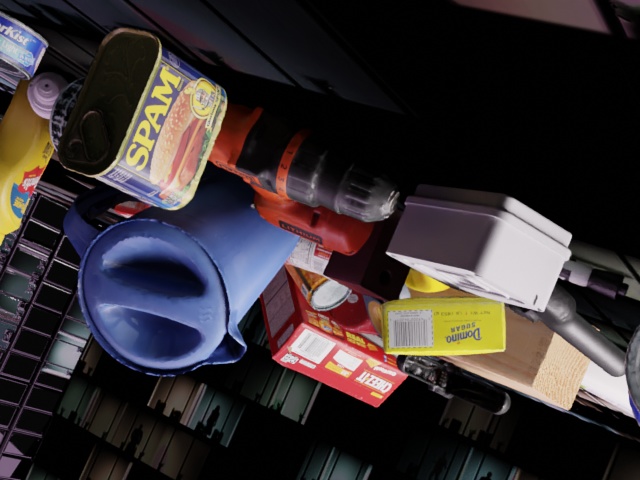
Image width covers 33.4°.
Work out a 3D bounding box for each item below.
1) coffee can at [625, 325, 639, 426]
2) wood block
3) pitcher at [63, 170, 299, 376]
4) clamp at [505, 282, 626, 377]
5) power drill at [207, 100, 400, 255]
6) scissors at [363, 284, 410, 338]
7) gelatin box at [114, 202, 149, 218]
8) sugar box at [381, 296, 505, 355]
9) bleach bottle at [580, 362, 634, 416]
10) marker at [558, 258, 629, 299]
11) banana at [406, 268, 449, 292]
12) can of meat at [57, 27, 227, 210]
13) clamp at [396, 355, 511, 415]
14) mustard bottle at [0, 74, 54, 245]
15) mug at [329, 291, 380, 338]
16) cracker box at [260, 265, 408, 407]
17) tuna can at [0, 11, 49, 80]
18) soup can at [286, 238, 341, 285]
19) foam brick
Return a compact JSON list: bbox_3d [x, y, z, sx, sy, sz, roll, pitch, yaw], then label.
[{"bbox_3d":[0.276,0.103,0.776,0.103,0.103,0.140,21,173,21],"label":"coffee can"},{"bbox_3d":[0.176,0.096,1.133,0.206,0.090,0.090,18,172,43],"label":"wood block"},{"bbox_3d":[-0.109,0.006,0.944,0.145,0.149,0.242,-6,-165,19],"label":"pitcher"},{"bbox_3d":[0.198,0.058,0.945,0.165,0.036,0.209,31,174,24],"label":"clamp"},{"bbox_3d":[-0.010,-0.043,0.829,0.185,0.057,0.187,26,172,19],"label":"power drill"},{"bbox_3d":[0.043,0.049,1.174,0.016,0.096,0.202,-15,-159,-23],"label":"scissors"},{"bbox_3d":[-0.170,-0.024,1.172,0.089,0.030,0.073,28,170,-35],"label":"gelatin box"},{"bbox_3d":[0.105,0.071,0.878,0.093,0.048,0.176,-1,173,9],"label":"sugar box"},{"bbox_3d":[0.306,0.142,1.170,0.251,0.068,0.102,25,174,10],"label":"bleach bottle"},{"bbox_3d":[0.175,0.017,0.811,0.121,0.020,0.020,22,173,21],"label":"marker"},{"bbox_3d":[0.102,0.024,1.079,0.069,0.037,0.198,47,171,1],"label":"banana"},{"bbox_3d":[-0.116,-0.079,0.722,0.058,0.102,0.083,17,173,35],"label":"can of meat"},{"bbox_3d":[0.124,0.143,1.127,0.120,0.039,0.171,30,173,-6],"label":"clamp"},{"bbox_3d":[-0.312,-0.070,1.081,0.058,0.191,0.096,24,174,-2],"label":"mustard bottle"},{"bbox_3d":[0.059,0.057,1.232,0.093,0.117,0.081,-33,153,31],"label":"mug"},{"bbox_3d":[0.007,0.089,1.323,0.164,0.072,0.214,28,-155,-28],"label":"cracker box"},{"bbox_3d":[-0.267,-0.164,0.867,0.086,0.034,0.086,24,174,3],"label":"tuna can"},{"bbox_3d":[-0.007,0.001,1.121,0.102,0.068,0.068,20,173,28],"label":"soup can"},{"bbox_3d":[0.049,0.009,0.943,0.052,0.078,0.051,28,170,-40],"label":"foam brick"}]
